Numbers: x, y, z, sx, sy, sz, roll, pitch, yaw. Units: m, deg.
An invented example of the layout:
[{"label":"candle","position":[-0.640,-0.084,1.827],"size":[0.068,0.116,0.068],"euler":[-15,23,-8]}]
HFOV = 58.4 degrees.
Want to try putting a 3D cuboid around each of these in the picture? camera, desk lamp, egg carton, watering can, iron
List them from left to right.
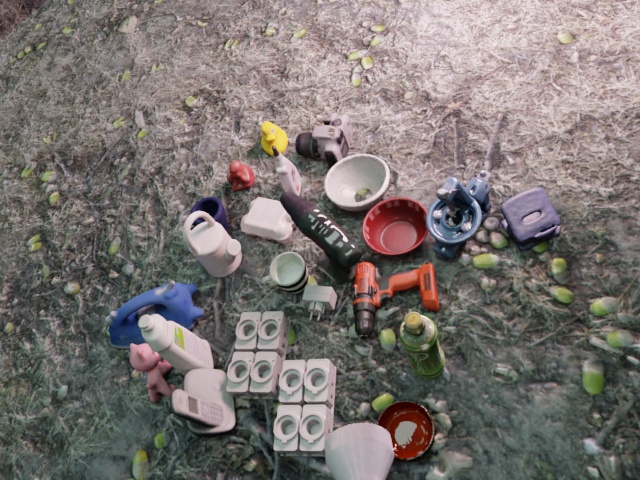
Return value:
[{"label":"iron","position":[-0.421,0.178,1.376],"size":[0.258,0.142,0.118],"euler":[-25,53,2]},{"label":"watering can","position":[-0.267,0.003,1.405],"size":[0.172,0.194,0.101],"euler":[-4,57,17]},{"label":"egg carton","position":[-0.126,-0.050,1.469],"size":[0.150,0.070,0.107],"euler":[12,63,26]},{"label":"camera","position":[0.007,-0.277,1.553],"size":[0.136,0.101,0.143],"euler":[4,60,22]},{"label":"desk lamp","position":[0.089,0.442,0.983],"size":[0.118,0.214,0.203],"euler":[-17,54,8]}]

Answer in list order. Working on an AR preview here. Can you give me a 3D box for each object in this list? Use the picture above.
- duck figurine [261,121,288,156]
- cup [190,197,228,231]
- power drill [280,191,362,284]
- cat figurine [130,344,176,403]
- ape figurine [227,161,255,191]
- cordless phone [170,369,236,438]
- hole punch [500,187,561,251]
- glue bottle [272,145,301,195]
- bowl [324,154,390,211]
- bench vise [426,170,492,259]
[{"label":"duck figurine","position":[-0.140,-0.302,1.629],"size":[0.077,0.086,0.104],"euler":[-19,54,7]},{"label":"cup","position":[-0.292,-0.044,1.507],"size":[0.118,0.095,0.091],"euler":[-37,54,-7]},{"label":"power drill","position":[0.012,0.005,1.299],"size":[0.076,0.209,0.228],"euler":[-44,55,-12]},{"label":"cat figurine","position":[-0.390,0.292,1.305],"size":[0.067,0.118,0.127],"euler":[-25,53,2]},{"label":"ape figurine","position":[-0.222,-0.183,1.575],"size":[0.077,0.092,0.076],"euler":[34,74,33]},{"label":"cordless phone","position":[-0.255,0.325,1.195],"size":[0.094,0.185,0.147],"euler":[-22,54,4]},{"label":"hole punch","position":[0.461,-0.047,1.251],"size":[0.108,0.091,0.101],"euler":[-26,53,2]},{"label":"glue bottle","position":[-0.092,-0.183,1.480],"size":[0.037,0.173,0.078],"euler":[-9,56,14]},{"label":"bowl","position":[0.099,-0.132,1.442],"size":[0.167,0.075,0.167],"euler":[-9,56,14]},{"label":"bench vise","position":[0.299,-0.088,1.254],"size":[0.121,0.220,0.207],"euler":[9,62,24]}]
